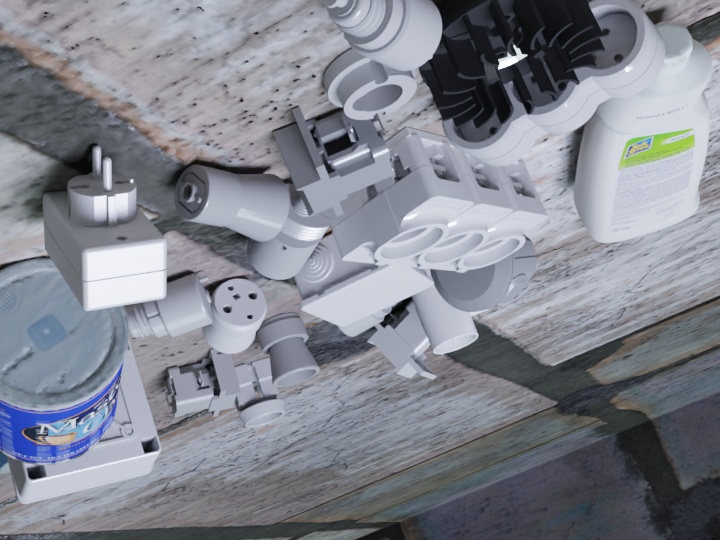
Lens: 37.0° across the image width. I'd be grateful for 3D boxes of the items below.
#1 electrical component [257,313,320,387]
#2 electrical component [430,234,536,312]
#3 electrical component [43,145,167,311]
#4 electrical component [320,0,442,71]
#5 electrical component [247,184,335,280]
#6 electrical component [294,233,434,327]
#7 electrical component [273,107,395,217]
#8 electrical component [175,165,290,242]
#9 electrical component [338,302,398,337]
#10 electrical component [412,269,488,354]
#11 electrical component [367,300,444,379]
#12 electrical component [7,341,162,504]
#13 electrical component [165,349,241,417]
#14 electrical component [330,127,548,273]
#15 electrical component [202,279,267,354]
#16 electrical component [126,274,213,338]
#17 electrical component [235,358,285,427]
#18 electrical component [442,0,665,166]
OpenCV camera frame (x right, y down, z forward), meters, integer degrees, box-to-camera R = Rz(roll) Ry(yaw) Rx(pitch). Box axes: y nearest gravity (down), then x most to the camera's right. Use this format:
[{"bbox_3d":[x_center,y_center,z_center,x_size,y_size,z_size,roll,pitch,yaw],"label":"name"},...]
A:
[{"bbox_3d":[-0.066,0.073,0.975,0.045,0.055,0.045,-18,161,-7],"label":"electrical component"},{"bbox_3d":[0.102,-0.007,0.894,0.051,0.080,0.080,-6,157,-48],"label":"electrical component"},{"bbox_3d":[-0.145,-0.031,0.605,0.047,0.083,0.075,-10,120,-28],"label":"electrical component"},{"bbox_3d":[0.008,-0.126,0.537,0.040,0.040,0.078,-31,158,29],"label":"electrical component"},{"bbox_3d":[-0.047,-0.030,0.736,0.043,0.043,0.081,-11,159,-25],"label":"electrical component"},{"bbox_3d":[0.000,0.000,0.855,0.100,0.048,0.100,-25,160,14],"label":"electrical component"},{"bbox_3d":[-0.013,-0.070,0.664,0.064,0.042,0.081,-22,161,0],"label":"electrical component"},{"bbox_3d":[-0.082,-0.044,0.670,0.065,0.044,0.044,9,146,-46],"label":"electrical component"},{"bbox_3d":[0.010,0.028,0.953,0.078,0.040,0.040,-30,159,25],"label":"electrical component"},{"bbox_3d":[0.090,0.026,0.972,0.079,0.077,0.044,-20,161,-2],"label":"electrical component"},{"bbox_3d":[0.050,0.066,1.056,0.064,0.081,0.042,-46,157,6],"label":"electrical component"},{"bbox_3d":[-0.226,0.117,0.855,0.109,0.108,0.056,-9,155,-29],"label":"electrical component"},{"bbox_3d":[-0.150,0.110,1.013,0.064,0.042,0.081,-12,158,-19],"label":"electrical component"},{"bbox_3d":[0.057,-0.043,0.777,0.089,0.061,0.150,-33,157,33],"label":"electrical component"},{"bbox_3d":[-0.101,0.037,0.860,0.045,0.045,0.055,-12,159,-22],"label":"electrical component"},{"bbox_3d":[-0.146,0.031,0.806,0.078,0.040,0.040,-20,161,-2],"label":"electrical component"},{"bbox_3d":[-0.103,0.124,1.076,0.066,0.055,0.048,-15,160,-15],"label":"electrical component"},{"bbox_3d":[0.126,-0.111,0.675,0.138,0.052,0.074,-29,159,23],"label":"electrical component"}]
